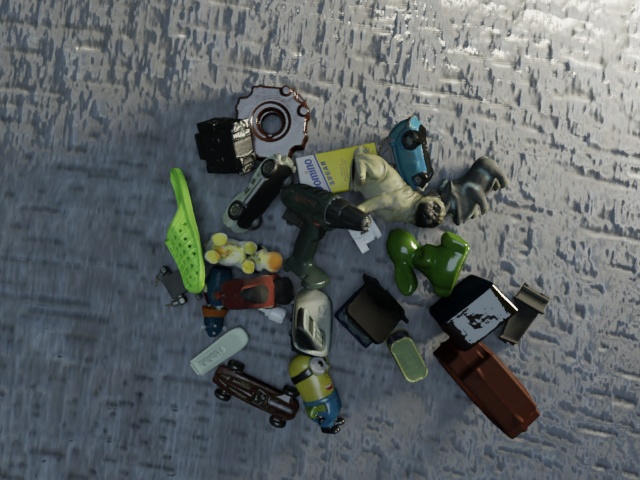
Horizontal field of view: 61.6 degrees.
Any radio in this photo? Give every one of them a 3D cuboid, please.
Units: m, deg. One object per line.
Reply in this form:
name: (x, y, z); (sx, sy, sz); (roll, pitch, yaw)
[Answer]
radio: (0.301, 0.142, 1.089); (0.131, 0.229, 0.073); (-41, 86, 4)

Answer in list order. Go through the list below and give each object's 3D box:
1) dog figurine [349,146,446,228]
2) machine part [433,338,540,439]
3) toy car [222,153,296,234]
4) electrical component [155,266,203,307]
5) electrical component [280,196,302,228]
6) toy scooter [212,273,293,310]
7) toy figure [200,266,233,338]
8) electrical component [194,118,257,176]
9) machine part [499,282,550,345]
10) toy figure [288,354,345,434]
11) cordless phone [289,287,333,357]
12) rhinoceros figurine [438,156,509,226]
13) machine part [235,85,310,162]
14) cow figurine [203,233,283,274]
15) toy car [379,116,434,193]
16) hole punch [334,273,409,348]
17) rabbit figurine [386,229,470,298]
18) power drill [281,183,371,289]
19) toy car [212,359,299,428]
dog figurine: (0.161, -0.108, 1.109); (0.191, 0.121, 0.172); (-2, 101, -5)
machine part: (0.338, 0.289, 1.101); (0.087, 0.201, 0.201); (-40, 89, -1)
toy car: (-0.130, -0.099, 1.162); (0.201, 0.073, 0.056); (-51, 47, 7)
electrical component: (-0.316, 0.100, 1.187); (0.078, 0.045, 0.102); (-25, 90, 2)
electrical component: (-0.054, -0.061, 1.194); (0.094, 0.021, 0.063); (30, 91, 0)
toy scooter: (-0.146, 0.112, 1.133); (0.135, 0.184, 0.075); (-7, 86, 22)
toy figure: (-0.226, 0.136, 1.181); (0.064, 0.058, 0.154); (11, 95, 7)
electrical component: (-0.206, -0.200, 1.145); (0.134, 0.058, 0.114); (7, 116, 35)
machine part: (0.445, 0.169, 1.182); (0.084, 0.039, 0.139); (33, 89, -5)
toy figure: (-0.008, 0.329, 1.168); (0.089, 0.082, 0.180); (-18, 92, -1)
cordless phone: (-0.027, 0.152, 1.101); (0.089, 0.184, 0.146); (-1, 62, 8)
rhinoceros figurine: (0.316, -0.099, 1.164); (0.190, 0.073, 0.112); (-44, 91, 0)
machine part: (-0.106, -0.254, 1.178); (0.179, 0.056, 0.179); (0, 91, 2)
cow figurine: (-0.169, 0.035, 1.170); (0.167, 0.098, 0.068); (17, 85, -18)
toy car: (0.182, -0.181, 1.159); (0.103, 0.109, 0.161); (-7, 108, 25)
hole punch: (0.107, 0.162, 1.172); (0.142, 0.092, 0.116); (45, 61, 3)
rabbit figurine: (0.220, 0.043, 1.164); (0.170, 0.121, 0.159); (23, 98, 19)
power drill: (-0.002, -0.003, 1.101); (0.232, 0.086, 0.207); (35, 129, 37)
toy car: (-0.141, 0.338, 1.184); (0.202, 0.053, 0.089); (26, 94, -1)
